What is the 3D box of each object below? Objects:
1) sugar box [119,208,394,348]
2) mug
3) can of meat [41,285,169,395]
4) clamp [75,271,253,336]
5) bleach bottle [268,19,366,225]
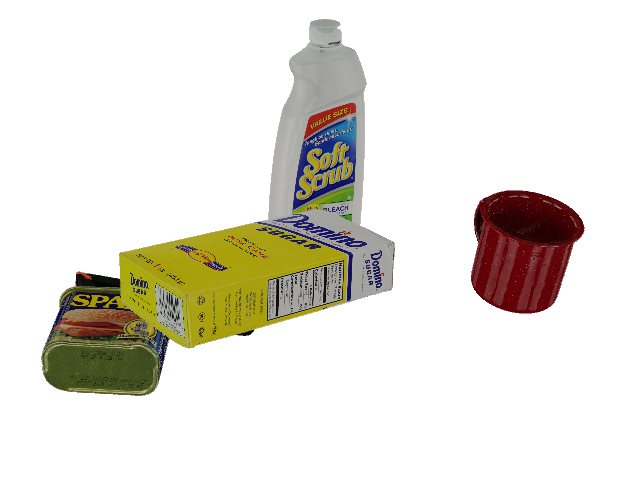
[{"bbox_3d":[-0.043,0.022,0.757,0.175,0.048,0.093,-17,28,-34],"label":"sugar box"},{"bbox_3d":[0.177,0.006,0.978,0.093,0.081,0.117,-13,38,-28],"label":"mug"},{"bbox_3d":[-0.180,0.085,0.907,0.102,0.057,0.084,3,29,-1],"label":"can of meat"},{"bbox_3d":[-0.199,0.082,1.159,0.210,0.036,0.164,18,20,26],"label":"clamp"},{"bbox_3d":[-0.006,-0.094,1.070,0.102,0.251,0.068,-6,28,-15],"label":"bleach bottle"}]
